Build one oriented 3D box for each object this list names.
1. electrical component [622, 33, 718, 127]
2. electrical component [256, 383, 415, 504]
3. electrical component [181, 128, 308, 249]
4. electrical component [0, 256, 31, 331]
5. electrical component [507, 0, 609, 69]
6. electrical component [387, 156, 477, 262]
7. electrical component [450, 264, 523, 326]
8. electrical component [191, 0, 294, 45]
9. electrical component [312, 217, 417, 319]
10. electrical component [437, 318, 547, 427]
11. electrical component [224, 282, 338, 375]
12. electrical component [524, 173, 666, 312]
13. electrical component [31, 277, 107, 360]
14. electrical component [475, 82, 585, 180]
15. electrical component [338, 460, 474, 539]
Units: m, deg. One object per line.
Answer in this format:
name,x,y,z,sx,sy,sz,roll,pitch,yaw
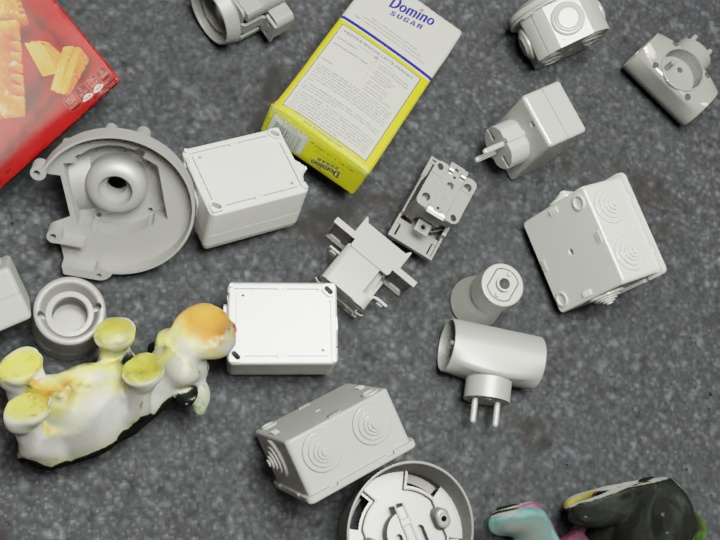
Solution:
electrical component,0.292,-0.184,0.978,0.077,0.044,0.079,45,68,0
electrical component,-0.021,0.122,0.783,0.100,0.100,0.048,-26,96,-20
electrical component,-0.087,-0.063,0.833,0.096,0.061,0.061,-17,66,-24
electrical component,-0.266,0.002,0.745,0.047,0.083,0.075,-24,103,-14
electrical component,0.174,-0.215,0.938,0.080,0.080,0.051,-24,88,-20
electrical component,0.061,-0.054,0.871,0.042,0.064,0.081,30,70,-4
electrical component,0.104,0.019,0.861,0.044,0.065,0.044,4,74,-14
electrical component,-0.100,-0.219,0.877,0.057,0.058,0.078,-34,85,-23
electrical component,0.000,0.000,0.851,0.081,0.042,0.063,40,71,-1
electrical component,0.102,0.084,0.854,0.077,0.044,0.079,12,72,-12
electrical component,-0.067,0.046,0.814,0.096,0.061,0.061,0,75,-7
electrical component,0.188,-0.020,0.878,0.048,0.100,0.099,-16,79,-32
electrical component,-0.211,0.034,0.782,0.055,0.047,0.055,4,74,-14
electrical component,0.130,-0.108,0.893,0.076,0.083,0.047,-25,83,-20
electrical component,0.033,0.193,0.795,0.099,0.064,0.099,4,74,-14
